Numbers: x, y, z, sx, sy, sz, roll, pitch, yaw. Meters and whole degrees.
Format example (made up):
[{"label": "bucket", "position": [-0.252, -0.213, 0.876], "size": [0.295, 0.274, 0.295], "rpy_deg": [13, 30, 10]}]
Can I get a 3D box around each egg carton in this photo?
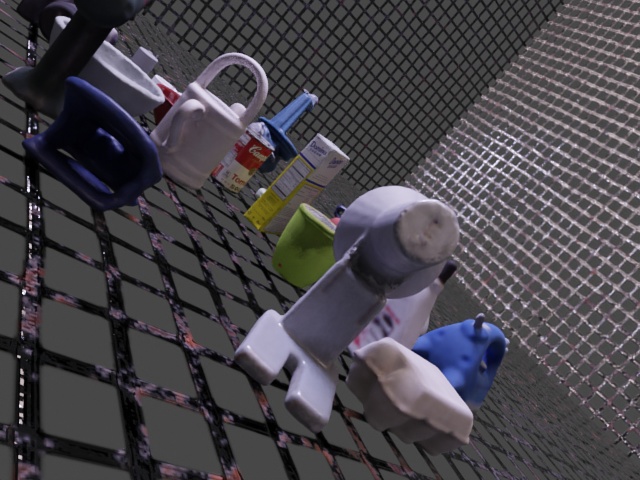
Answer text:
[{"label": "egg carton", "position": [0.100, 0.173, 0.629], "size": [0.151, 0.069, 0.107], "rpy_deg": [35, 12, -36]}]

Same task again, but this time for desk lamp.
[{"label": "desk lamp", "position": [0.042, 0.043, 0.546], "size": [0.118, 0.213, 0.203], "rpy_deg": [41, 10, -2]}]

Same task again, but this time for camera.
[{"label": "camera", "position": [-0.403, -0.360, 0.916], "size": [0.143, 0.100, 0.136], "rpy_deg": [39, 10, -15]}]

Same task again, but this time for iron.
[{"label": "iron", "position": [0.241, 0.188, 0.902], "size": [0.118, 0.141, 0.259], "rpy_deg": [48, 12, 35]}]

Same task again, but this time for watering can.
[{"label": "watering can", "position": [-0.152, -0.177, 0.811], "size": [0.101, 0.194, 0.172], "rpy_deg": [39, 10, -17]}]

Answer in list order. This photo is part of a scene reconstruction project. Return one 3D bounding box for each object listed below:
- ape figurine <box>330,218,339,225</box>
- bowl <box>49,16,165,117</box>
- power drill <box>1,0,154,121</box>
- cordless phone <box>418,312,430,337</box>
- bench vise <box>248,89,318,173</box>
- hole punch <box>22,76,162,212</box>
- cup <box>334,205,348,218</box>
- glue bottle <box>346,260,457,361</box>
[{"label": "ape figurine", "position": [0.009, 0.003, 0.951], "size": [0.077, 0.092, 0.076], "rpy_deg": [46, 11, 24]}, {"label": "bowl", "position": [-0.300, -0.219, 0.778], "size": [0.168, 0.074, 0.167], "rpy_deg": [40, 10, -8]}, {"label": "power drill", "position": [-0.258, -0.243, 0.647], "size": [0.076, 0.208, 0.229], "rpy_deg": [37, 11, -26]}, {"label": "cordless phone", "position": [0.188, 0.080, 1.035], "size": [0.094, 0.185, 0.148], "rpy_deg": [48, 12, 35]}, {"label": "bench vise", "position": [-0.085, -0.237, 1.262], "size": [0.122, 0.219, 0.207], "rpy_deg": [40, 10, -8]}, {"label": "hole punch", "position": [-0.204, -0.092, 0.545], "size": [0.109, 0.091, 0.101], "rpy_deg": [41, 10, -2]}, {"label": "cup", "position": [0.056, -0.005, 1.164], "size": [0.117, 0.095, 0.092], "rpy_deg": [43, 10, 10]}, {"label": "glue bottle", "position": [0.105, 0.090, 0.706], "size": [0.037, 0.173, 0.078], "rpy_deg": [32, 14, -45]}]
